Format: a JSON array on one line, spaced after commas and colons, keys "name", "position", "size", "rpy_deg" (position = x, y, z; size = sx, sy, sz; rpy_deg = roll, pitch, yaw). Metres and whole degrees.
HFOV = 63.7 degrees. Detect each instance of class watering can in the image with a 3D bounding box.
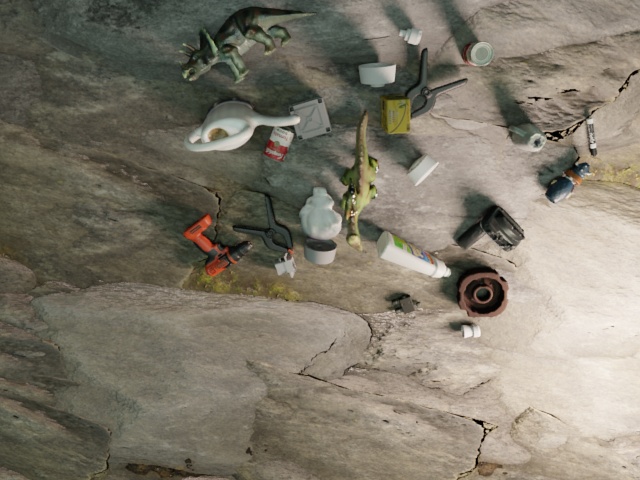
[{"name": "watering can", "position": [-0.227, -0.340, 1.502], "size": [0.347, 0.230, 0.102], "rpy_deg": [-14, 126, 5]}]

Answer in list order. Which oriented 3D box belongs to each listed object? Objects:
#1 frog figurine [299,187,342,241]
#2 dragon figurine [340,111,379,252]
[{"name": "frog figurine", "position": [0.005, -0.082, 1.626], "size": [0.138, 0.125, 0.156], "rpy_deg": [19, 121, 17]}, {"name": "dragon figurine", "position": [0.113, -0.166, 1.536], "size": [0.122, 0.247, 0.404], "rpy_deg": [2, 110, 6]}]
